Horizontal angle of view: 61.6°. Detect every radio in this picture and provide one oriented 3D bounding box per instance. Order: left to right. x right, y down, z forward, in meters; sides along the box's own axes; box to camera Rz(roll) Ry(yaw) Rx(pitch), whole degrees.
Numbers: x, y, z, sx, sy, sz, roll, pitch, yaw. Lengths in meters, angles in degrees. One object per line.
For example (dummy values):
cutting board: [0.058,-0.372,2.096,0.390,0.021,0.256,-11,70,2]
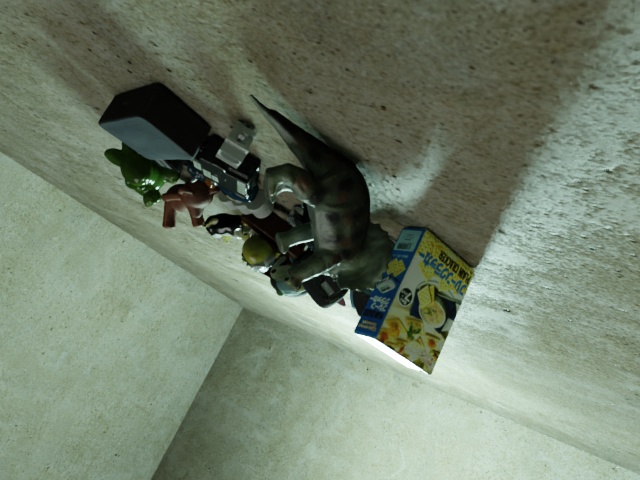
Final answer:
radio: [-0.314,-0.214,1.012,0.131,0.073,0.230,37,164,-36]

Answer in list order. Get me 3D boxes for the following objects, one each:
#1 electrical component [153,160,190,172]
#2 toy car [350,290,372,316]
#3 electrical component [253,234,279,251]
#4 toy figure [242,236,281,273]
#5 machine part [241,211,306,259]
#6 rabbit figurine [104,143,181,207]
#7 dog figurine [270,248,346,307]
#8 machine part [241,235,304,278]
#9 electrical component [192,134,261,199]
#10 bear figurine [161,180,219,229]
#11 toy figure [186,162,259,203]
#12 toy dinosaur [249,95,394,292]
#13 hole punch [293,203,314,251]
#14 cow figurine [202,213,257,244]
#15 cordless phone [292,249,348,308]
electrical component: [-0.334,-0.184,1.190,0.075,0.048,0.119,21,162,25]
toy car: [0.157,0.143,1.337,0.162,0.103,0.109,20,127,39]
electrical component: [-0.137,-0.009,1.439,0.102,0.045,0.078,34,162,-24]
toy figure: [-0.159,0.039,1.383,0.089,0.082,0.180,38,175,-2]
machine part: [-0.108,-0.024,1.275,0.179,0.056,0.179,35,172,6]
rabbit figurine: [-0.413,-0.171,1.247,0.159,0.121,0.170,51,177,-5]
dog figurine: [-0.019,0.120,1.438,0.109,0.191,0.219,2,137,44]
machine part: [-0.116,0.068,1.588,0.201,0.087,0.201,19,162,30]
electrical component: [-0.184,-0.145,1.044,0.134,0.058,0.115,28,163,-3]
bear figurine: [-0.323,-0.088,1.358,0.120,0.131,0.196,-6,-170,-32]
toy figure: [-0.206,-0.127,1.132,0.154,0.064,0.058,25,179,5]
toy dinosaur: [0.016,-0.052,0.856,0.131,0.192,0.404,-119,16,-48]
hole punch: [0.016,-0.022,1.066,0.116,0.092,0.142,36,164,29]
cow figurine: [-0.216,-0.041,1.384,0.167,0.068,0.098,-6,159,28]
cordless phone: [0.019,0.080,1.347,0.146,0.089,0.184,53,-162,4]
